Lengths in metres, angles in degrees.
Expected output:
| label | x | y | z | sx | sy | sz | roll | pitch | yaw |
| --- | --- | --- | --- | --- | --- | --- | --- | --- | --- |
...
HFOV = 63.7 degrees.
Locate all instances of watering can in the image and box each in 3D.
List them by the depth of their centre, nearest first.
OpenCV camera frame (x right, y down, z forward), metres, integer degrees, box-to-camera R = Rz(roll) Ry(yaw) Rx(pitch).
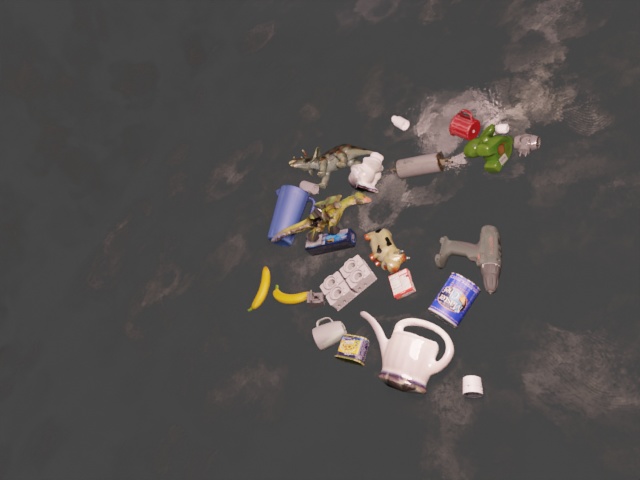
| label | x | y | z | sx | sy | sz | roll | pitch | yaw |
| --- | --- | --- | --- | --- | --- | --- | --- | --- | --- |
| watering can | 0.245 | 0.347 | 1.609 | 0.348 | 0.227 | 0.102 | 8 | -23 | 39 |

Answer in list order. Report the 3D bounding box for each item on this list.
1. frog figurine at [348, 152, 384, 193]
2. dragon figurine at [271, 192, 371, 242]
| label | x | y | z | sx | sy | sz | roll | pitch | yaw |
| --- | --- | --- | --- | --- | --- | --- | --- | --- | --- |
| frog figurine | 0.184 | -0.274 | 2.051 | 0.137 | 0.160 | 0.122 | 12 | -6 | -22 |
| dragon figurine | 0.006 | -0.104 | 2.075 | 0.408 | 0.120 | 0.247 | -16 | 19 | 16 |
